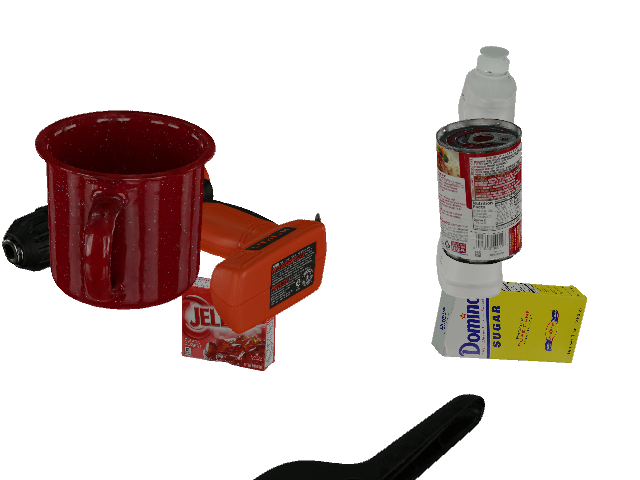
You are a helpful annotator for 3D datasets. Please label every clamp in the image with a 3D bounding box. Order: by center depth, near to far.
[{"bbox_3d":[0.025,0.159,0.650,0.210,0.036,0.164,-6,29,3],"label":"clamp"}]

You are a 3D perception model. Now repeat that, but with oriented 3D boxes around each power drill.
[{"bbox_3d":[-0.105,0.000,0.763,0.188,0.057,0.184,24,36,31],"label":"power drill"}]

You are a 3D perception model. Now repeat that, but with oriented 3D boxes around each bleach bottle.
[{"bbox_3d":[0.163,-0.071,1.084,0.068,0.251,0.102,2,32,-1],"label":"bleach bottle"}]

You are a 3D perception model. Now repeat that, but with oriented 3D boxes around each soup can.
[{"bbox_3d":[0.130,-0.040,0.867,0.068,0.102,0.068,-5,26,2],"label":"soup can"}]

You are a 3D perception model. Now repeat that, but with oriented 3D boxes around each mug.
[{"bbox_3d":[-0.105,-0.011,0.564,0.093,0.081,0.117,4,27,-2],"label":"mug"}]

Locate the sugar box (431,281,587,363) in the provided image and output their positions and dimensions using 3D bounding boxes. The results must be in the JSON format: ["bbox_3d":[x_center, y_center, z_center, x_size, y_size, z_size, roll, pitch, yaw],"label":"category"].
[{"bbox_3d":[0.232,0.099,1.314,0.176,0.093,0.048,3,18,-16],"label":"sugar box"}]

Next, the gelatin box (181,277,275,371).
[{"bbox_3d":[-0.087,0.078,1.000,0.089,0.073,0.030,9,18,19],"label":"gelatin box"}]
